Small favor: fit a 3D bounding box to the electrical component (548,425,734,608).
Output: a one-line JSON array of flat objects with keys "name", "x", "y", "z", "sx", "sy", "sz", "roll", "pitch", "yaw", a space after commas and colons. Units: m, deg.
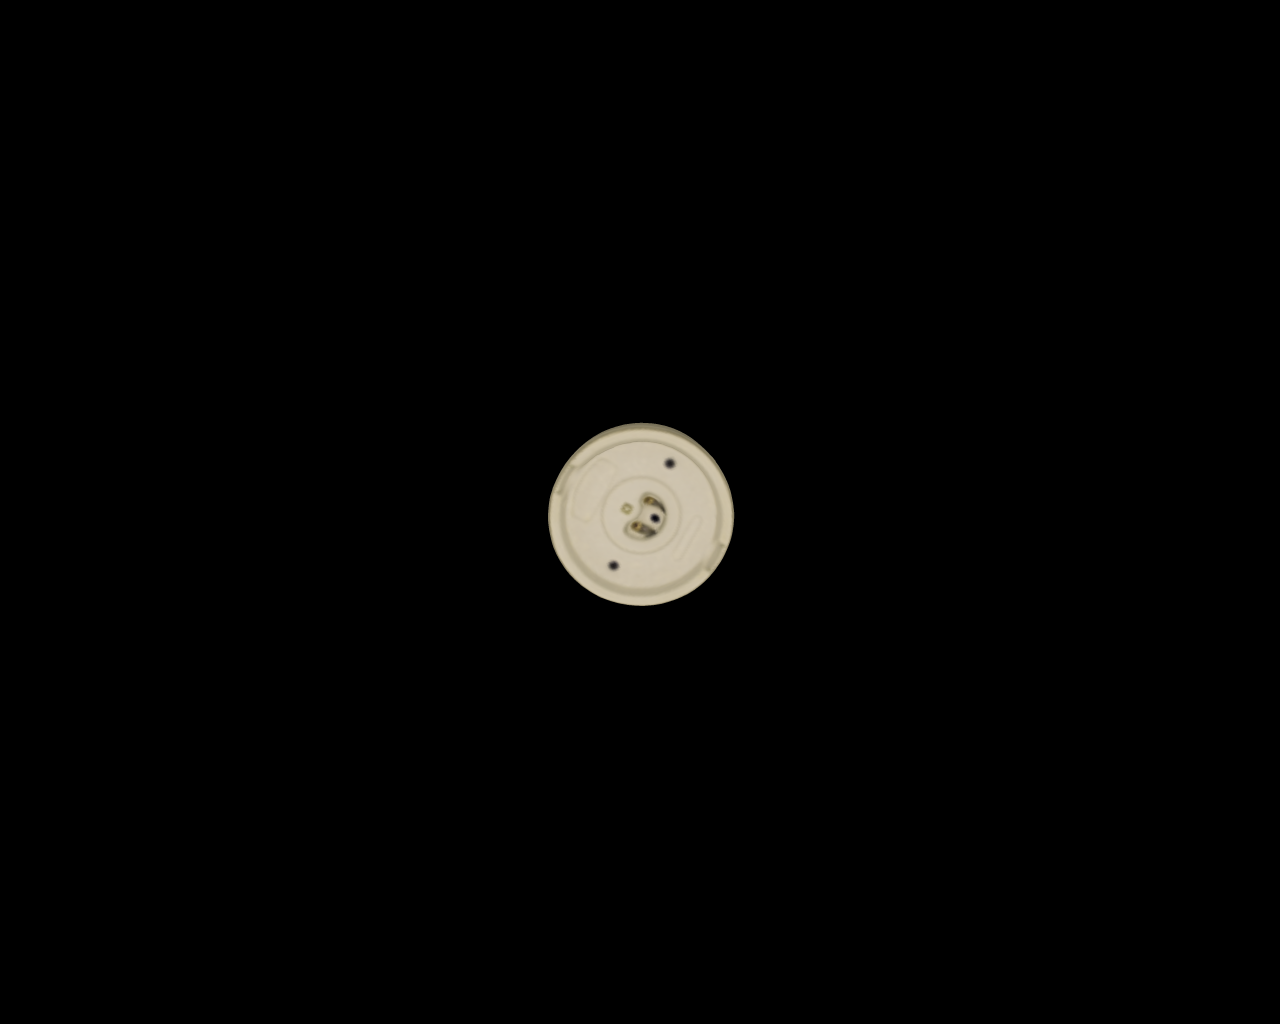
[{"name": "electrical component", "x": 0.001, "y": -0.003, "z": 0.650, "sx": 0.108, "sy": 0.108, "sz": 0.060, "roll": 0, "pitch": 13, "yaw": 0}]
